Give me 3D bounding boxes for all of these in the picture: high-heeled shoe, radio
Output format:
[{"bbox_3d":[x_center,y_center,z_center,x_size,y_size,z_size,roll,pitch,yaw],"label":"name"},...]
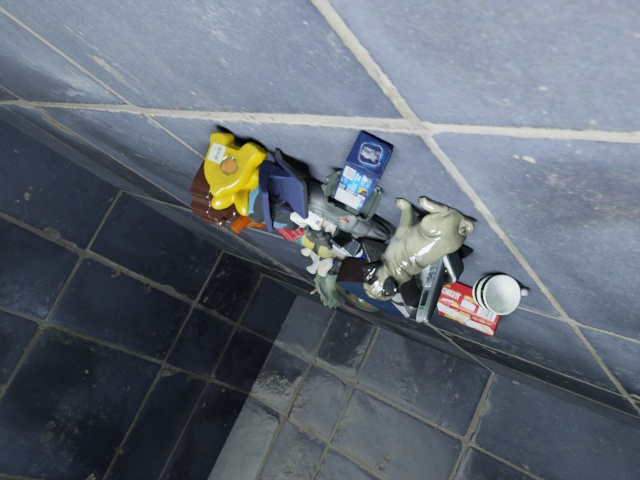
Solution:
[{"bbox_3d":[0.161,0.086,1.228,0.248,0.086,0.145,49,166,-10],"label":"high-heeled shoe"},{"bbox_3d":[0.163,0.124,1.382,0.229,0.073,0.131,31,156,-34],"label":"radio"}]

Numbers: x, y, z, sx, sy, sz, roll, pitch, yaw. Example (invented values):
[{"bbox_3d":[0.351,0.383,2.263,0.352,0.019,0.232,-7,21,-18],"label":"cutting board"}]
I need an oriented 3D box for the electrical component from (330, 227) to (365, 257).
[{"bbox_3d":[0.068,-0.003,1.203,0.075,0.119,0.047,39,139,16],"label":"electrical component"}]

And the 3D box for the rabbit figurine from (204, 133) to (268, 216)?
[{"bbox_3d":[-0.167,-0.135,1.145,0.122,0.162,0.173,12,-176,9],"label":"rabbit figurine"}]

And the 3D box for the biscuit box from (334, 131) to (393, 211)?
[{"bbox_3d":[0.068,-0.108,0.891,0.059,0.063,0.202,27,169,1],"label":"biscuit box"}]

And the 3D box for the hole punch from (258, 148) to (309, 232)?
[{"bbox_3d":[-0.088,-0.093,1.073,0.116,0.092,0.142,51,159,39],"label":"hole punch"}]

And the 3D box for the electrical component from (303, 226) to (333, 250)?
[{"bbox_3d":[-0.003,-0.004,1.244,0.063,0.021,0.094,16,164,25],"label":"electrical component"}]

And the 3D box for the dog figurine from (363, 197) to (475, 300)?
[{"bbox_3d":[0.175,0.032,0.970,0.121,0.190,0.172,31,166,-25],"label":"dog figurine"}]

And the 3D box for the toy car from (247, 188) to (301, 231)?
[{"bbox_3d":[-0.109,-0.092,1.316,0.161,0.109,0.103,18,-165,-18],"label":"toy car"}]

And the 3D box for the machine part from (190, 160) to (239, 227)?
[{"bbox_3d":[-0.232,-0.119,1.259,0.056,0.179,0.179,19,167,19],"label":"machine part"}]

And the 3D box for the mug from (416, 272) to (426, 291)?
[{"bbox_3d":[0.255,0.098,1.313,0.110,0.107,0.080,21,166,17],"label":"mug"}]

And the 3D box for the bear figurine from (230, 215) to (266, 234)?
[{"bbox_3d":[-0.209,-0.073,1.549,0.120,0.132,0.195,53,170,13],"label":"bear figurine"}]

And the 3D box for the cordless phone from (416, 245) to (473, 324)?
[{"bbox_3d":[0.232,0.089,1.120,0.089,0.184,0.146,23,169,-7],"label":"cordless phone"}]

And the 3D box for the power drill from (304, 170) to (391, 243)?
[{"bbox_3d":[0.064,-0.067,1.090,0.232,0.086,0.207,27,176,-4],"label":"power drill"}]

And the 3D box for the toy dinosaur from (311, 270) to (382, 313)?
[{"bbox_3d":[0.141,0.148,1.591,0.405,0.192,0.131,21,170,32],"label":"toy dinosaur"}]

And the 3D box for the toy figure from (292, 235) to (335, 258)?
[{"bbox_3d":[-0.026,-0.012,1.489,0.180,0.089,0.082,20,176,17],"label":"toy figure"}]

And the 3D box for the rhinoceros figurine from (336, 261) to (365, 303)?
[{"bbox_3d":[0.110,0.090,1.509,0.190,0.112,0.073,54,-172,14],"label":"rhinoceros figurine"}]

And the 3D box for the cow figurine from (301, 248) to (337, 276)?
[{"bbox_3d":[-0.002,0.020,1.569,0.068,0.098,0.167,22,-150,-30],"label":"cow figurine"}]

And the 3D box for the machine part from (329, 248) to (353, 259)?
[{"bbox_3d":[0.106,0.031,1.423,0.243,0.079,0.079,30,168,-20],"label":"machine part"}]
